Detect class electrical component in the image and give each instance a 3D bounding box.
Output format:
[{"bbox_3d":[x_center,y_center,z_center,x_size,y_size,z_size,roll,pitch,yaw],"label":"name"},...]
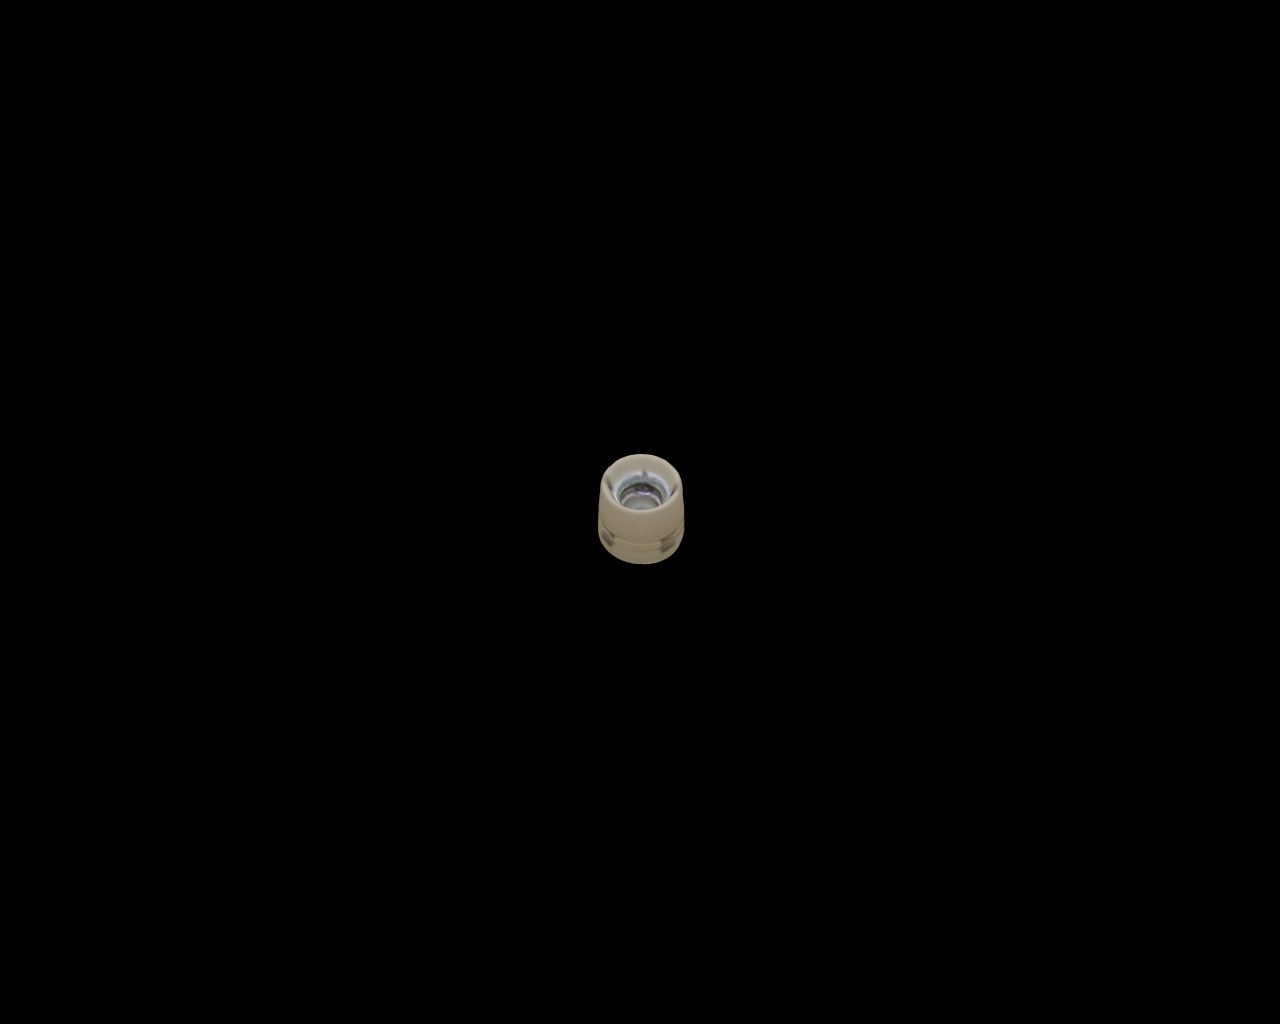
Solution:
[{"bbox_3d":[0.001,-0.003,0.650,0.055,0.055,0.047,0,-41,0],"label":"electrical component"}]
